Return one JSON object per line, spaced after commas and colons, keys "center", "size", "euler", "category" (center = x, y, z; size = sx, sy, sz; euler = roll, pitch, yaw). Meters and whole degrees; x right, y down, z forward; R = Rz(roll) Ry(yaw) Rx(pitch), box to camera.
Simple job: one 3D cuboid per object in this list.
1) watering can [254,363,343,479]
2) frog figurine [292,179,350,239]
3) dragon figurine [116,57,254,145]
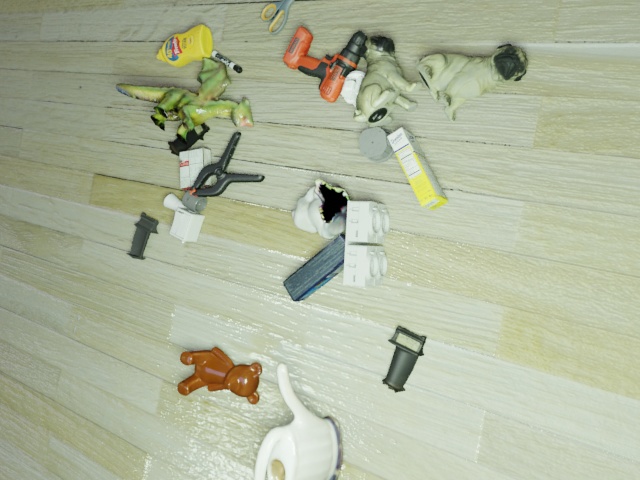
{"center": [-0.041, 0.440, 1.143], "size": [0.224, 0.348, 0.104], "euler": [9, 0, -43], "category": "watering can"}
{"center": [0.004, -0.063, 1.244], "size": [0.124, 0.139, 0.156], "euler": [-20, -14, -30], "category": "frog figurine"}
{"center": [-0.359, -0.411, 1.437], "size": [0.413, 0.245, 0.120], "euler": [36, -18, 15], "category": "dragon figurine"}
